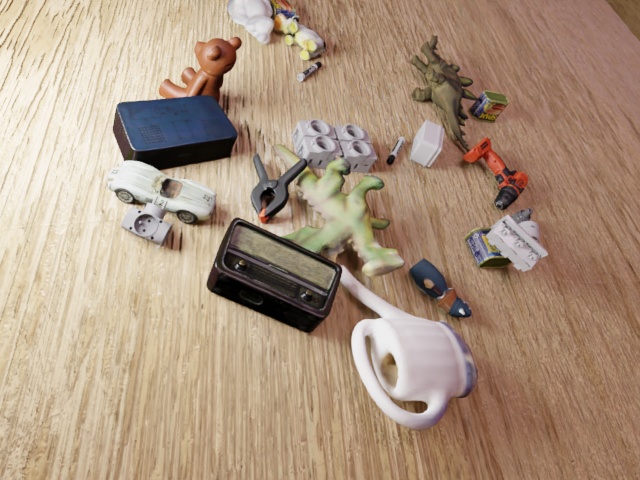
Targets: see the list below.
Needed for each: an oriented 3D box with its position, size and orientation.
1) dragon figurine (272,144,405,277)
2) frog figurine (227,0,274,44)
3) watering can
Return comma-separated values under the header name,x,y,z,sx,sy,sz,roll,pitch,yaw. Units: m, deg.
name,x,y,z,sx,sy,sz,roll,pitch,yaw
dragon figurine,0.003,-0.054,1.076,0.413,0.119,0.247,29,50,19
frog figurine,-0.185,-0.630,1.460,0.140,0.122,0.158,-39,113,-51
watering can,0.155,0.181,0.956,0.224,0.102,0.356,7,42,-24
